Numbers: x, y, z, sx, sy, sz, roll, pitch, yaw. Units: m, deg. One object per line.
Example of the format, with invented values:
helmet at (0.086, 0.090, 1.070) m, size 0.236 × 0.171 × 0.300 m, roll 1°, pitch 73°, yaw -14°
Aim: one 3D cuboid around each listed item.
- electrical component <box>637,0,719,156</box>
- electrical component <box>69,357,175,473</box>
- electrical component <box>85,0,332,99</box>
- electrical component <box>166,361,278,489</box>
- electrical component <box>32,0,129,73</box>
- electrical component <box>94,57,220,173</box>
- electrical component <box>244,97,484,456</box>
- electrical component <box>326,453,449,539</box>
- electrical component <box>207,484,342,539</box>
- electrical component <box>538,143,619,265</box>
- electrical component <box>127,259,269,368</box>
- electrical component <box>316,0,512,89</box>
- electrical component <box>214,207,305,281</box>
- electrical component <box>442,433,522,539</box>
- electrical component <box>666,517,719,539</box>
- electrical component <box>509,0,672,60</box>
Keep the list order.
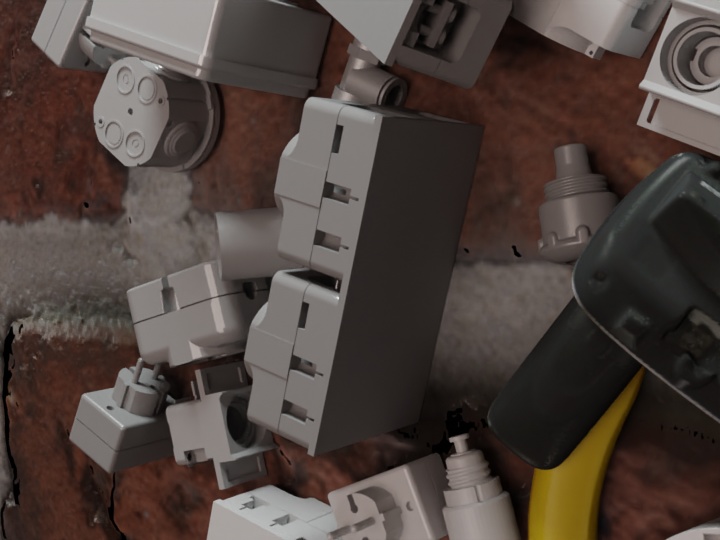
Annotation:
electrical component at (0.202, -0.083, 0.495) m, size 0.121 × 0.063 × 0.078 m, roll 28°, pitch 109°, yaw 31°
electrical component at (-0.158, 0.094, 0.763) m, size 0.047 × 0.066 × 0.076 m, roll 31°, pitch 111°, yaw 30°
electrical component at (-0.093, -0.152, 0.672) m, size 0.109 × 0.109 × 0.056 m, roll 24°, pitch 105°, yaw 32°
electrical component at (-0.096, 0.107, 0.735) m, size 0.064 × 0.042 × 0.081 m, roll -17°, pitch 83°, yaw 39°
electrical component at (-0.187, -0.171, 0.774) m, size 0.077 × 0.047 × 0.065 m, roll 43°, pitch 116°, yaw 25°
electrical component at (-0.140, -0.108, 0.743) m, size 0.080 × 0.051 × 0.080 m, roll 3°, pitch 95°, yaw 35°
electrical component at (0.000, 0.000, 0.619) m, size 0.060 × 0.105 × 0.186 m, roll 20°, pitch 105°, yaw 33°
electrical component at (0.011, 0.147, 0.640) m, size 0.066 × 0.077 × 0.047 m, roll -28°, pitch 78°, yaw 34°
electrical component at (-0.055, 0.228, 0.702) m, size 0.089 × 0.062 × 0.150 m, roll 19°, pitch 104°, yaw 33°
electrical component at (0.116, -0.035, 0.572) m, size 0.048 × 0.048 × 0.062 m, roll -13°, pitch 80°, yaw 35°
electrical component at (-0.107, 0.031, 0.729) m, size 0.095 × 0.054 × 0.059 m, roll -17°, pitch 83°, yaw 35°
electrical component at (0.025, -0.182, 0.575) m, size 0.105 × 0.060 × 0.186 m, roll -64°, pitch 33°, yaw 21°
electrical component at (-0.049, -0.018, 0.677) m, size 0.043 × 0.081 × 0.043 m, roll 175°, pitch 90°, yaw -79°
electrical component at (0.067, 0.134, 0.621) m, size 0.040 × 0.040 × 0.078 m, roll -18°, pitch 83°, yaw 35°
electrical component at (0.191, 0.171, 0.524) m, size 0.108 × 0.060 × 0.108 m, roll 3°, pitch 95°, yaw 35°
electrical component at (0.112, -0.150, 0.561) m, size 0.089 × 0.050 × 0.055 m, roll 38°, pitch 114°, yaw 27°
